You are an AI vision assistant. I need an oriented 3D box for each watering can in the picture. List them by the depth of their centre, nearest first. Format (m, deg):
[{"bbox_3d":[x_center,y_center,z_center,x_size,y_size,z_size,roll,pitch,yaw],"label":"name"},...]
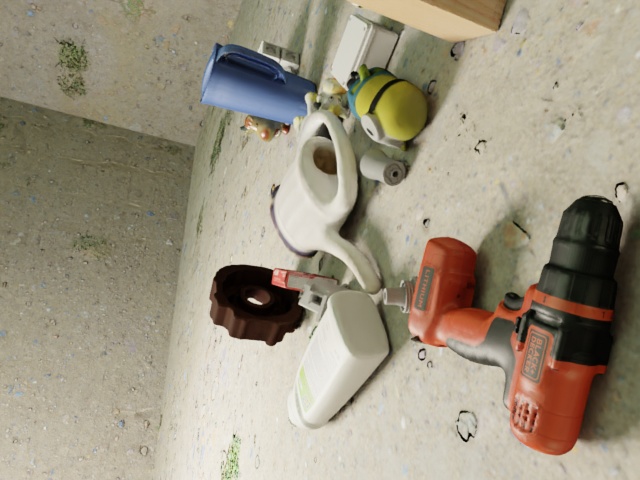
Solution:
[{"bbox_3d":[0.002,-0.041,0.819,0.220,0.104,0.355,128,139,-50],"label":"watering can"}]

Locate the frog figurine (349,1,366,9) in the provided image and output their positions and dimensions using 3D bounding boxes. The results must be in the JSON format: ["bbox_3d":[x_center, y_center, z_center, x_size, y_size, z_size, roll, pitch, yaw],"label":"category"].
[{"bbox_3d":[0.092,-0.436,0.775,0.123,0.137,0.160,5,86,34],"label":"frog figurine"}]
